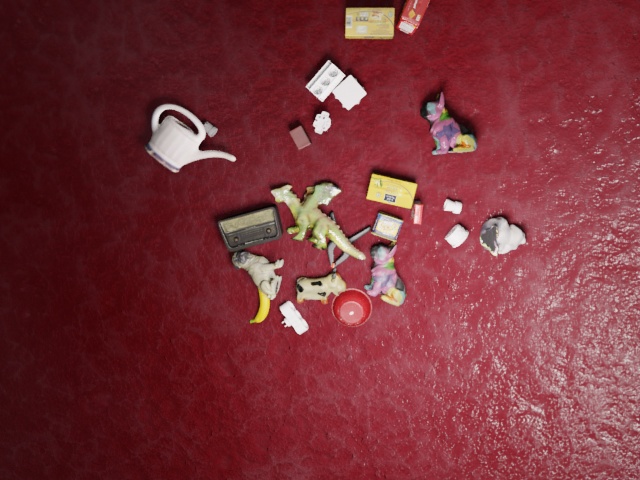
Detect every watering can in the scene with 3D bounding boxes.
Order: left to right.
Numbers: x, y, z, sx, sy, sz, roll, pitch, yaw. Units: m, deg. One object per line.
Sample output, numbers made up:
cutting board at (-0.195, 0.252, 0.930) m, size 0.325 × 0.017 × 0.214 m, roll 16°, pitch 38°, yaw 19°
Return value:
watering can at (-0.496, -0.342, 1.897) m, size 0.348 × 0.105 × 0.222 m, roll 41°, pitch 102°, yaw 1°

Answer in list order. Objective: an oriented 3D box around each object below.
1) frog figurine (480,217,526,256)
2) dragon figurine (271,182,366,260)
frog figurine at (0.671, -0.020, 1.889) m, size 0.160 × 0.122 × 0.137 m, roll -15°, pitch 93°, yaw -29°
dragon figurine at (0.006, -0.096, 1.903) m, size 0.411 × 0.122 × 0.242 m, roll 18°, pitch 93°, yaw 8°
